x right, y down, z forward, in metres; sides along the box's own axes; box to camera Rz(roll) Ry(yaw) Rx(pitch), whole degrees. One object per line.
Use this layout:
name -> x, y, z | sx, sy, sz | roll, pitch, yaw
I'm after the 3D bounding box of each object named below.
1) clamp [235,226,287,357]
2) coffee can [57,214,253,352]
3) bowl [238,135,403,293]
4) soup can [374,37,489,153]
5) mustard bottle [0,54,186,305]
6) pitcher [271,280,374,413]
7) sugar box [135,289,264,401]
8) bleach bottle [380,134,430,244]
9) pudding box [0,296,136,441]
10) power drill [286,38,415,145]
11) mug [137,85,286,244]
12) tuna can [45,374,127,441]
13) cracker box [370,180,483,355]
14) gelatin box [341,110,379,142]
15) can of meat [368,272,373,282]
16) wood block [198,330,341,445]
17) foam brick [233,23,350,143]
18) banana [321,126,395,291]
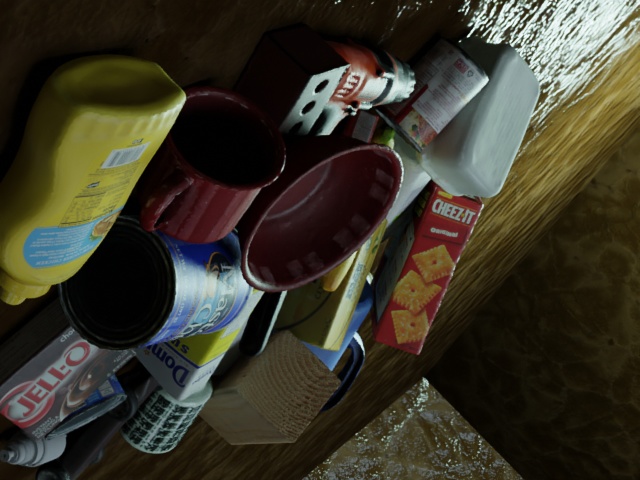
clamp -> -0.033, 0.012, 1.097 | 0.209, 0.036, 0.165 | -46, 147, -54
coffee can -> -0.126, 0.030, 0.849 | 0.103, 0.103, 0.140 | -48, 165, 15
bowl -> -0.011, -0.032, 0.876 | 0.162, 0.055, 0.162 | -30, 151, -19
soup can -> 0.114, -0.149, 1.093 | 0.102, 0.068, 0.068 | -46, 166, 4
mustard bottle -> -0.162, -0.027, 0.673 | 0.096, 0.058, 0.192 | -24, 155, -54
pitcher -> -0.022, 0.136, 1.389 | 0.149, 0.145, 0.243 | -26, 154, -54
sugar box -> -0.120, 0.065, 0.990 | 0.048, 0.093, 0.176 | -27, 157, -48
bleach bottle -> 0.086, -0.059, 1.288 | 0.102, 0.068, 0.251 | -39, 167, -32
pudding box -> -0.219, 0.102, 0.879 | 0.113, 0.039, 0.090 | -44, 148, -11
power drill -> -0.003, -0.094, 0.947 | 0.188, 0.057, 0.184 | -53, 161, 19
mug -> -0.089, -0.044, 0.765 | 0.117, 0.093, 0.082 | -49, 178, -44
tuna can -> -0.230, 0.156, 1.019 | 0.086, 0.034, 0.086 | -29, 171, -6
cracker box -> 0.132, 0.015, 1.368 | 0.164, 0.072, 0.214 | -89, -160, -71
gelatin box -> 0.025, -0.077, 1.065 | 0.089, 0.030, 0.073 | 118, -6, -50
can of meat -> 0.020, 0.067, 1.475 | 0.102, 0.057, 0.084 | -45, 163, 0
wood block -> -0.072, 0.174, 1.231 | 0.090, 0.090, 0.206 | -50, -170, -23
foam brick -> -0.026, -0.117, 0.817 | 0.052, 0.051, 0.078 | -28, 159, -49
banana -> 0.039, -0.041, 1.137 | 0.069, 0.037, 0.198 | -50, 161, -65
